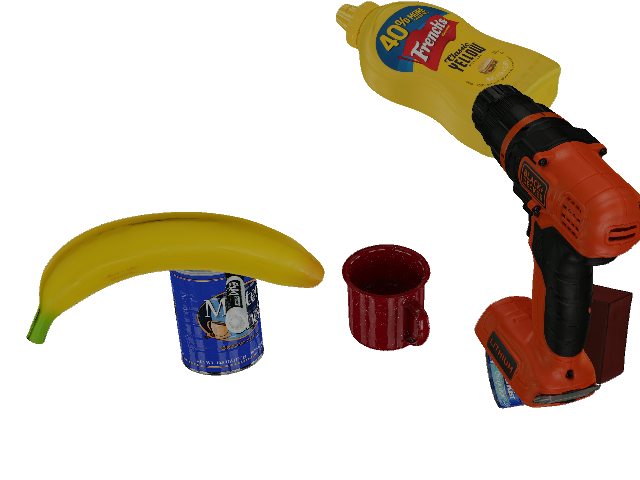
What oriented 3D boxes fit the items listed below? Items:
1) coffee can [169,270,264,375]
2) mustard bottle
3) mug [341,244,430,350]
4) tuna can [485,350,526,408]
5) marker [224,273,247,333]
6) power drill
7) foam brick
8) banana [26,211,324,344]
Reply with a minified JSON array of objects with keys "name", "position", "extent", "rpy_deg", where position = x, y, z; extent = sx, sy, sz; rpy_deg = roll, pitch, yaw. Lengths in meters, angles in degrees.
[{"name":"coffee can","position":[-0.124,0.075,1.277],"extent":[0.103,0.140,0.103],"rpy_deg":[-4,25,2]},{"name":"mustard bottle","position":[0.090,-0.145,0.864],"extent":[0.192,0.096,0.058],"rpy_deg":[33,-26,26]},{"name":"mug","position":[0.077,0.069,1.137],"extent":[0.093,0.081,0.117],"rpy_deg":[-24,41,-27]},{"name":"tuna can","position":[0.223,0.157,1.275],"extent":[0.034,0.086,0.086],"rpy_deg":[-12,-4,17]},{"name":"marker","position":[-0.077,0.050,0.963],"extent":[0.020,0.020,0.121],"rpy_deg":[0,19,-6]},{"name":"power drill","position":[0.146,0.004,0.728],"extent":[0.057,0.188,0.184],"rpy_deg":[-10,35,-13]},{"name":"foam brick","position":[0.243,0.083,0.961],"extent":[0.053,0.078,0.051],"rpy_deg":[13,17,37]},{"name":"banana","position":[-0.095,0.013,0.688],"extent":[0.197,0.070,0.037],"rpy_deg":[-10,31,-13]}]
